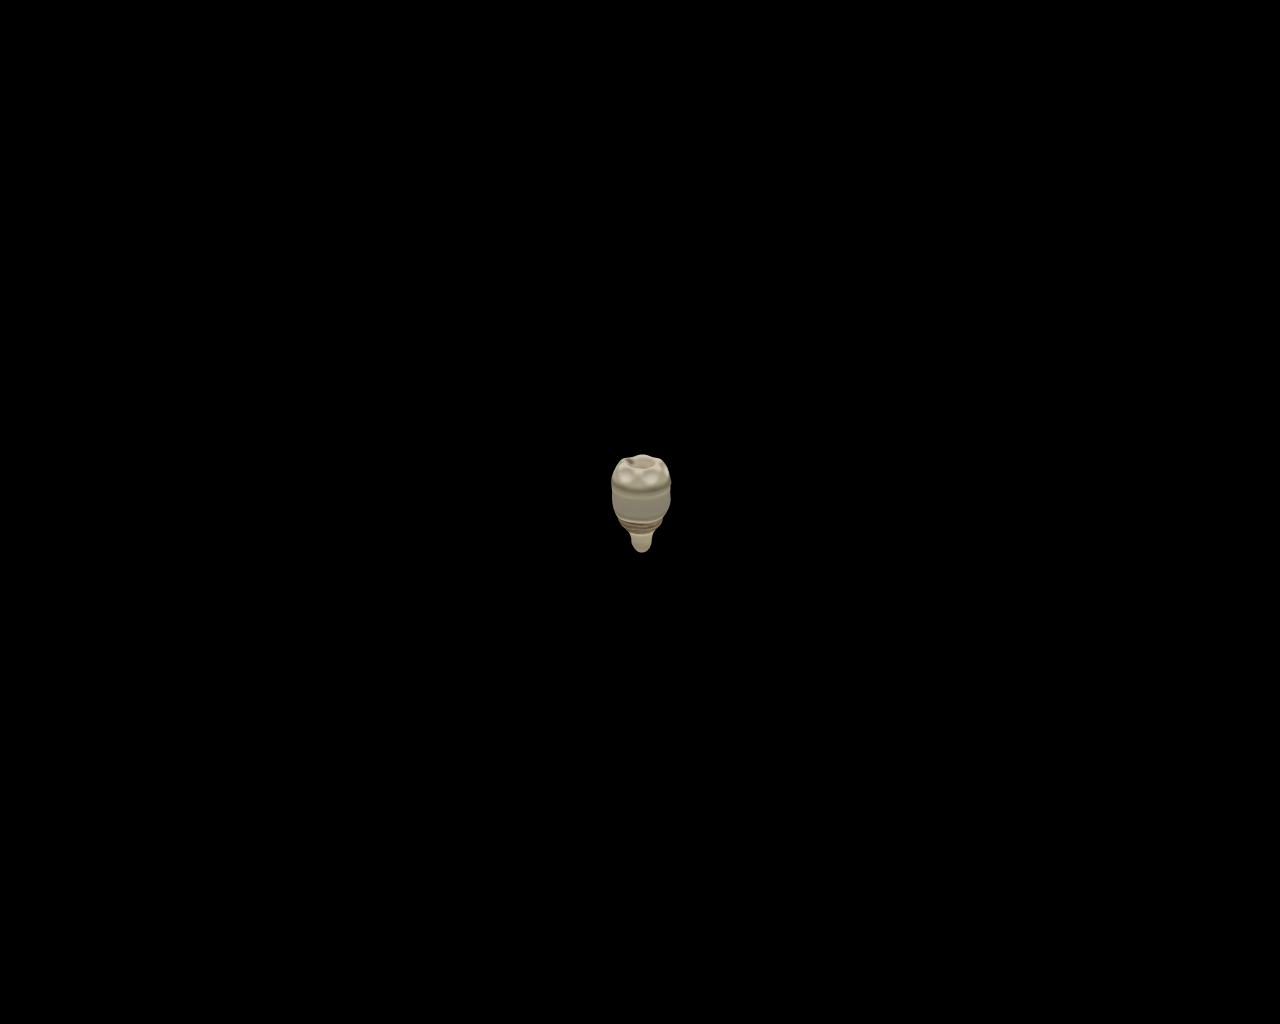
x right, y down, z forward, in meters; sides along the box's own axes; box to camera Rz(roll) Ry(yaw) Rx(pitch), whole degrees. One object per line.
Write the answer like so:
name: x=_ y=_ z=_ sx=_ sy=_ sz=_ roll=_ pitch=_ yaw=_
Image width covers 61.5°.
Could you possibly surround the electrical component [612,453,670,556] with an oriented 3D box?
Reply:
electrical component: x=0.001 y=-0.003 z=0.650 sx=0.035 sy=0.061 sz=0.035 roll=0 pitch=27 yaw=0
